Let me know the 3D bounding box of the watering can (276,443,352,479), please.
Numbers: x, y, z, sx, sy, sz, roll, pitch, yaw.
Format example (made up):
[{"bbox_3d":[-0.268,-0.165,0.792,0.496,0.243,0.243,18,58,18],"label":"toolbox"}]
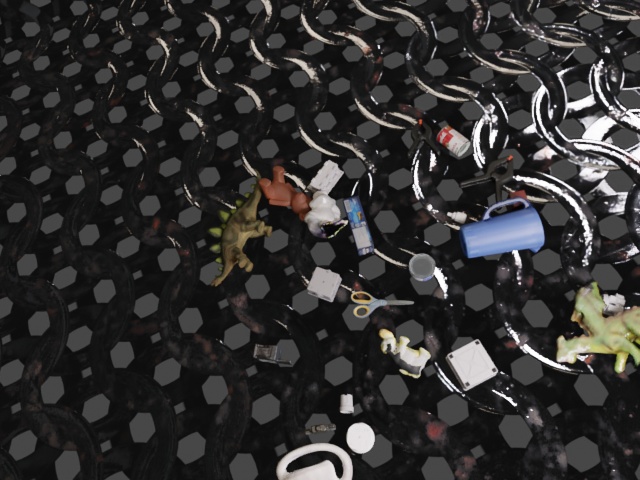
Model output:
[{"bbox_3d":[-0.065,0.704,1.413,0.348,0.228,0.102,-21,-27,-2],"label":"watering can"}]

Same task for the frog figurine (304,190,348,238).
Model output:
[{"bbox_3d":[0.005,-0.089,1.778,0.138,0.162,0.120,-18,-34,-23],"label":"frog figurine"}]

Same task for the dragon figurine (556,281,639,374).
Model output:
[{"bbox_3d":[0.843,0.220,1.466,0.246,0.408,0.121,46,8,27],"label":"dragon figurine"}]
